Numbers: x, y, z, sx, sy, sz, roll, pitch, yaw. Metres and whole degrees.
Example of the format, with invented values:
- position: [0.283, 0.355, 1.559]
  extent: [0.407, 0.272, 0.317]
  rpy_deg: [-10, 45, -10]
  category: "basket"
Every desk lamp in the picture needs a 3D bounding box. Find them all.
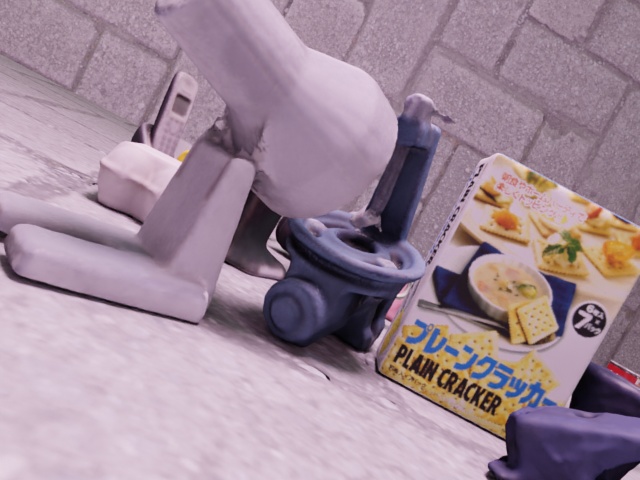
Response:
- position: [-0.066, -0.059, 0.384]
  extent: [0.204, 0.213, 0.117]
  rpy_deg: [24, 6, -45]
  category: "desk lamp"

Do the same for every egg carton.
- position: [-0.183, -0.059, 0.638]
  extent: [0.107, 0.069, 0.150]
  rpy_deg: [27, 4, -10]
  category: "egg carton"

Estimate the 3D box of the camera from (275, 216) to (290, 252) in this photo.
- position: [0.008, 0.003, 0.905]
  extent: [0.136, 0.101, 0.144]
  rpy_deg: [31, 5, 35]
  category: "camera"

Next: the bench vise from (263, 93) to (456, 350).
- position: [0.043, -0.014, 0.510]
  extent: [0.121, 0.220, 0.207]
  rpy_deg: [28, 4, 5]
  category: "bench vise"

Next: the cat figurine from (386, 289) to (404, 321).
- position: [0.150, 0.072, 0.863]
  extent: [0.128, 0.118, 0.067]
  rpy_deg: [25, 5, -39]
  category: "cat figurine"

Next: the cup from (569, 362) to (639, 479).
- position: [0.267, 0.174, 0.538]
  extent: [0.091, 0.095, 0.118]
  rpy_deg: [29, 4, 14]
  category: "cup"

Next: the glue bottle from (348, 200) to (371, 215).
- position: [0.044, 0.003, 0.633]
  extent: [0.037, 0.173, 0.077]
  rpy_deg: [24, 5, -43]
  category: "glue bottle"

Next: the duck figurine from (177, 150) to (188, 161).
- position: [-0.189, -0.084, 0.787]
  extent: [0.077, 0.086, 0.105]
  rpy_deg: [29, 4, 15]
  category: "duck figurine"

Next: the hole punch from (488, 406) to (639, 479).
- position: [0.181, 0.142, 0.390]
  extent: [0.100, 0.091, 0.109]
  rpy_deg: [31, 5, 32]
  category: "hole punch"

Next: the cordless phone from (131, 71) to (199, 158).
- position: [-0.232, -0.178, 0.974]
  extent: [0.094, 0.185, 0.148]
  rpy_deg: [30, 5, 28]
  category: "cordless phone"

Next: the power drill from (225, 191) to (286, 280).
- position: [-0.036, -0.062, 0.665]
  extent: [0.075, 0.208, 0.230]
  rpy_deg: [30, 4, 26]
  category: "power drill"
